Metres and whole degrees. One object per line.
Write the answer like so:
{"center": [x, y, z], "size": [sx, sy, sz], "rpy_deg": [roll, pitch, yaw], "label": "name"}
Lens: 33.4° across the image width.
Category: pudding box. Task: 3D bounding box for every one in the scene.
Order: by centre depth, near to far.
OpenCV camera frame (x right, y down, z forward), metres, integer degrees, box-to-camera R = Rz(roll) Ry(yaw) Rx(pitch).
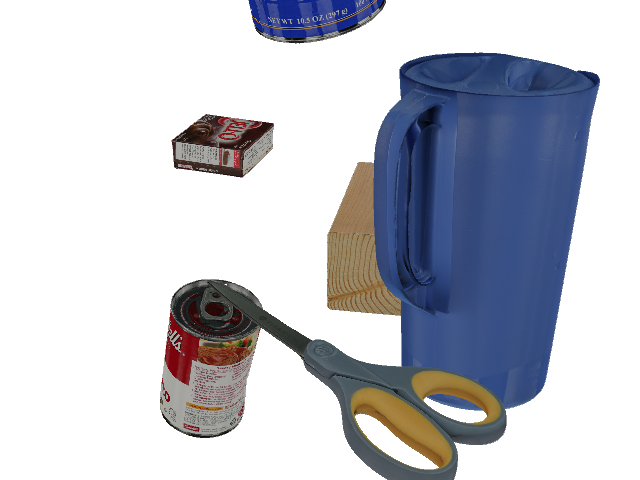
{"center": [-0.114, -0.114, 1.265], "size": [0.090, 0.039, 0.113], "rpy_deg": [8, 27, 14], "label": "pudding box"}

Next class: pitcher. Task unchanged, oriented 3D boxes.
{"center": [0.109, -0.004, 0.752], "size": [0.149, 0.243, 0.145], "rpy_deg": [2, 21, 1], "label": "pitcher"}

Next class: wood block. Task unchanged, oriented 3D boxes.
{"center": [0.068, -0.007, 1.155], "size": [0.091, 0.090, 0.206], "rpy_deg": [4, 25, 9], "label": "wood block"}

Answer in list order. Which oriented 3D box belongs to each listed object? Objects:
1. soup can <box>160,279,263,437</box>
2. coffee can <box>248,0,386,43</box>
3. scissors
{"center": [-0.083, 0.089, 0.801], "size": [0.068, 0.102, 0.068], "rpy_deg": [8, 35, -6], "label": "soup can"}
{"center": [-0.014, -0.227, 0.759], "size": [0.103, 0.140, 0.103], "rpy_deg": [-9, 37, 7], "label": "coffee can"}
{"center": [0.022, 0.065, 0.582], "size": [0.096, 0.016, 0.202], "rpy_deg": [-9, 33, -28], "label": "scissors"}
